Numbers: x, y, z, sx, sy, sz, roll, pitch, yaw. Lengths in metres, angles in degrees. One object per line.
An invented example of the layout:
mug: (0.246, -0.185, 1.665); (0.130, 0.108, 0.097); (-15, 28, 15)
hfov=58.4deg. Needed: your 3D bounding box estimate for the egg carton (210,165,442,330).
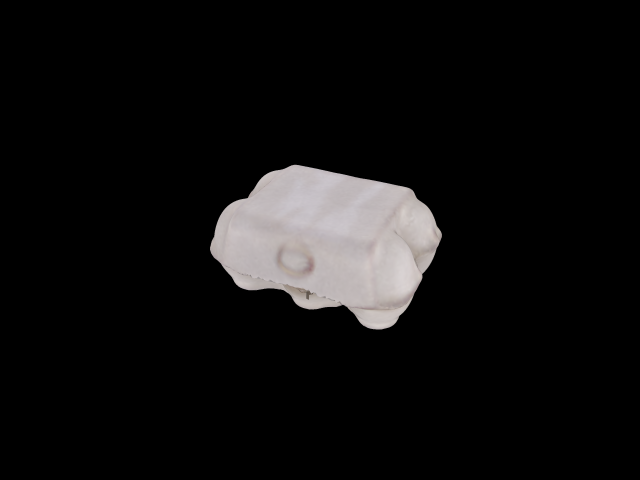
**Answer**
egg carton: (0.004, 0.001, 0.400); (0.150, 0.069, 0.107); (14, 36, 20)
